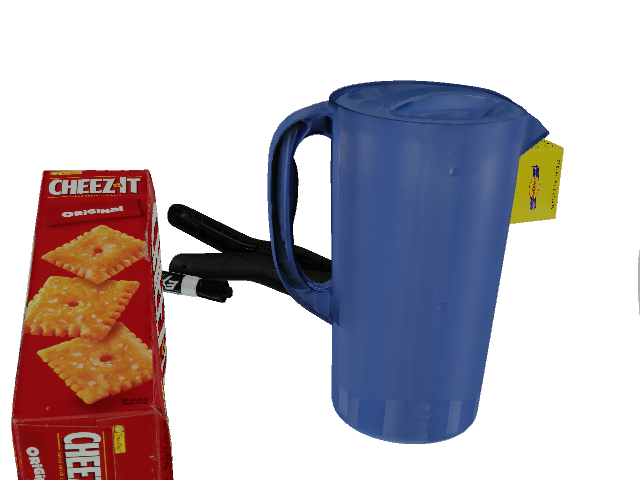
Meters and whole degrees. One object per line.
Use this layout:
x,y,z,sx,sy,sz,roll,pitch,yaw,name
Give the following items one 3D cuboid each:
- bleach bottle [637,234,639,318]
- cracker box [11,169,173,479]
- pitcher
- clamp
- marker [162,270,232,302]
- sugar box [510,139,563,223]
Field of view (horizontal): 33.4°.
0.281,0.021,0.765,0.103,0.068,0.250,6,20,15,bleach bottle
-0.117,0.082,0.581,0.072,0.164,0.214,-2,34,-8,cracker box
0.056,0.014,0.746,0.149,0.243,0.144,17,24,35,pitcher
-0.061,0.024,1.076,0.210,0.036,0.164,18,19,-7,clamp
-0.130,0.034,0.896,0.121,0.020,0.020,9,3,20,marker
0.199,-0.064,1.254,0.176,0.093,0.048,-8,22,-26,sugar box
